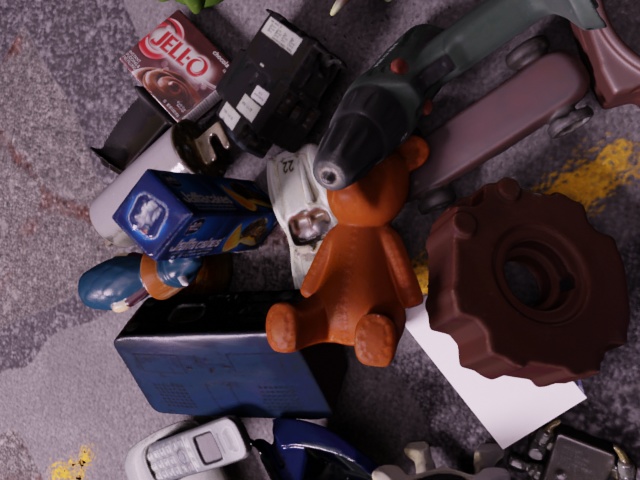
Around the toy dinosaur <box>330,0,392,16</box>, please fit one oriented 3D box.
[{"bbox_3d":[0.048,-0.395,0.497,0.192,0.131,0.404,-15,80,27],"label":"toy dinosaur"}]

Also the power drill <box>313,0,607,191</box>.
[{"bbox_3d":[0.105,-0.138,0.420,0.086,0.232,0.207,45,130,-12],"label":"power drill"}]

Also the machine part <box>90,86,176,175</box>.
[{"bbox_3d":[-0.212,-0.136,0.652,0.139,0.039,0.084,-43,83,7],"label":"machine part"}]

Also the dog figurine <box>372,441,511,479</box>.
[{"bbox_3d":[0.124,0.301,0.490,0.121,0.172,0.190,-9,84,33],"label":"dog figurine"}]

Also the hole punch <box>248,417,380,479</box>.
[{"bbox_3d":[0.004,0.235,0.551,0.092,0.142,0.116,-44,43,-6],"label":"hole punch"}]

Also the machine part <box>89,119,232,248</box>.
[{"bbox_3d":[-0.188,-0.060,0.616,0.243,0.079,0.079,-32,82,33],"label":"machine part"}]

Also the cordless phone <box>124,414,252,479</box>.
[{"bbox_3d":[-0.123,0.269,0.603,0.184,0.089,0.146,-30,83,35],"label":"cordless phone"}]

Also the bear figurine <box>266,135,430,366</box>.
[{"bbox_3d":[0.034,-0.002,0.478,0.120,0.132,0.195,6,95,23],"label":"bear figurine"}]

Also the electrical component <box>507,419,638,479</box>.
[{"bbox_3d":[0.237,0.207,0.500,0.102,0.045,0.078,24,101,18],"label":"electrical component"}]

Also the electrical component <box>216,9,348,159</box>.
[{"bbox_3d":[-0.049,-0.156,0.558,0.134,0.058,0.115,-53,46,16],"label":"electrical component"}]

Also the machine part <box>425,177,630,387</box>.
[{"bbox_3d":[0.174,0.035,0.454,0.179,0.056,0.179,5,68,-12],"label":"machine part"}]

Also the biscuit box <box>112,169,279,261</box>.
[{"bbox_3d":[-0.108,-0.025,0.534,0.063,0.202,0.059,45,106,12],"label":"biscuit box"}]

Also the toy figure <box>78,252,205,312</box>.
[{"bbox_3d":[-0.188,0.037,0.580,0.155,0.058,0.064,-14,94,17],"label":"toy figure"}]

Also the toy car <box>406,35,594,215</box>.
[{"bbox_3d":[0.150,-0.100,0.505,0.202,0.053,0.089,-34,78,28],"label":"toy car"}]

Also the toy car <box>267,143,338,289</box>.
[{"bbox_3d":[-0.001,-0.002,0.573,0.074,0.056,0.201,-16,88,22],"label":"toy car"}]

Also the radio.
[{"bbox_3d":[-0.098,0.124,0.583,0.230,0.073,0.130,-6,123,21],"label":"radio"}]

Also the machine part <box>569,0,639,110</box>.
[{"bbox_3d":[0.308,-0.204,0.420,0.202,0.087,0.201,-17,87,20],"label":"machine part"}]

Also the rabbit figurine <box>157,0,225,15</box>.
[{"bbox_3d":[-0.161,-0.300,0.552,0.159,0.170,0.121,44,108,14],"label":"rabbit figurine"}]
